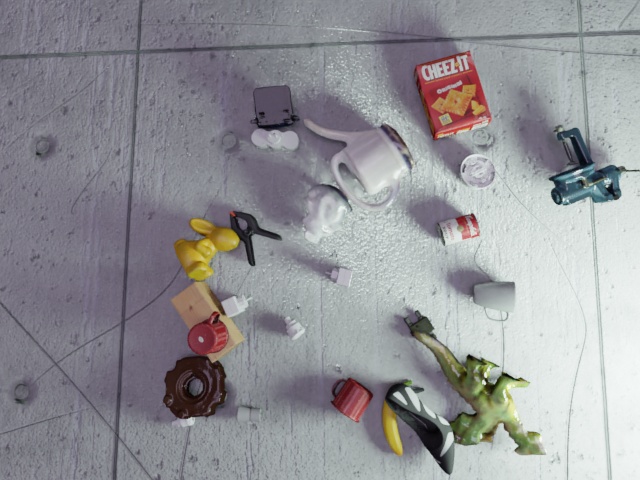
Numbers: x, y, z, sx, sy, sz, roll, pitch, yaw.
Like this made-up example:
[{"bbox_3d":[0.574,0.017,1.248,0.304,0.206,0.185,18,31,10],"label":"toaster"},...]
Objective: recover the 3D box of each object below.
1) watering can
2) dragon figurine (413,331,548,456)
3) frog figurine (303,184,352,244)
[{"bbox_3d":[0.120,-0.250,1.452,0.224,0.103,0.350,-33,81,0],"label":"watering can"},{"bbox_3d":[0.396,0.424,1.346,0.412,0.122,0.242,24,94,17],"label":"dragon figurine"},{"bbox_3d":[0.004,-0.072,1.435,0.136,0.122,0.161,43,77,-11],"label":"frog figurine"}]
